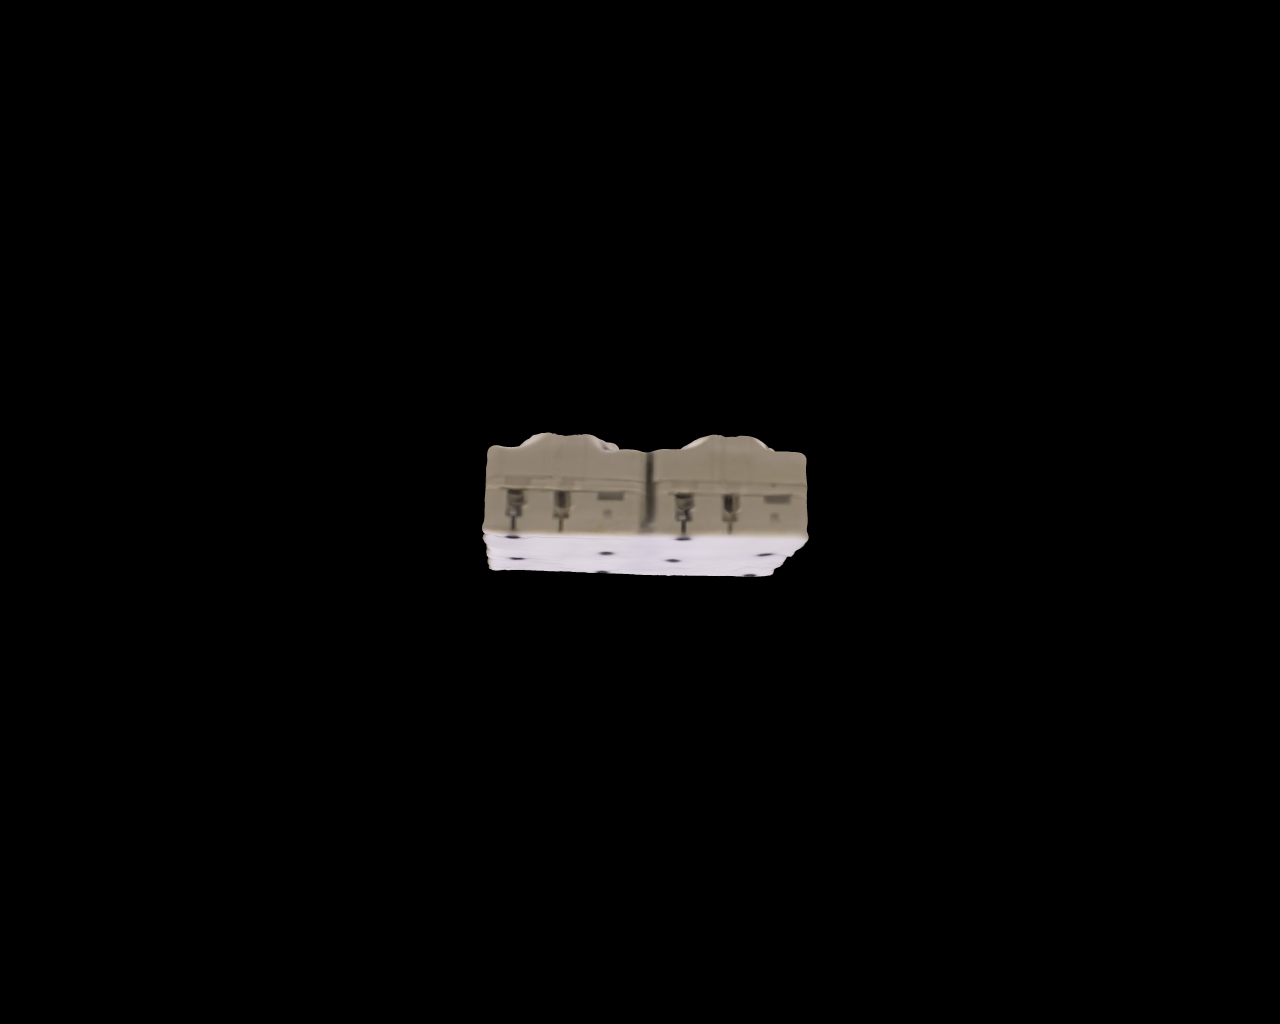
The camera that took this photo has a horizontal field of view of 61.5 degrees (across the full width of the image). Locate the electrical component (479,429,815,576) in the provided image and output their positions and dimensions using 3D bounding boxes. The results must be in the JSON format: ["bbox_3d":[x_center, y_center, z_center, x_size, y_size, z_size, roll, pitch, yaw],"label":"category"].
[{"bbox_3d":[0.001,-0.003,0.650,0.186,0.060,0.105,1,-15,-5],"label":"electrical component"}]
